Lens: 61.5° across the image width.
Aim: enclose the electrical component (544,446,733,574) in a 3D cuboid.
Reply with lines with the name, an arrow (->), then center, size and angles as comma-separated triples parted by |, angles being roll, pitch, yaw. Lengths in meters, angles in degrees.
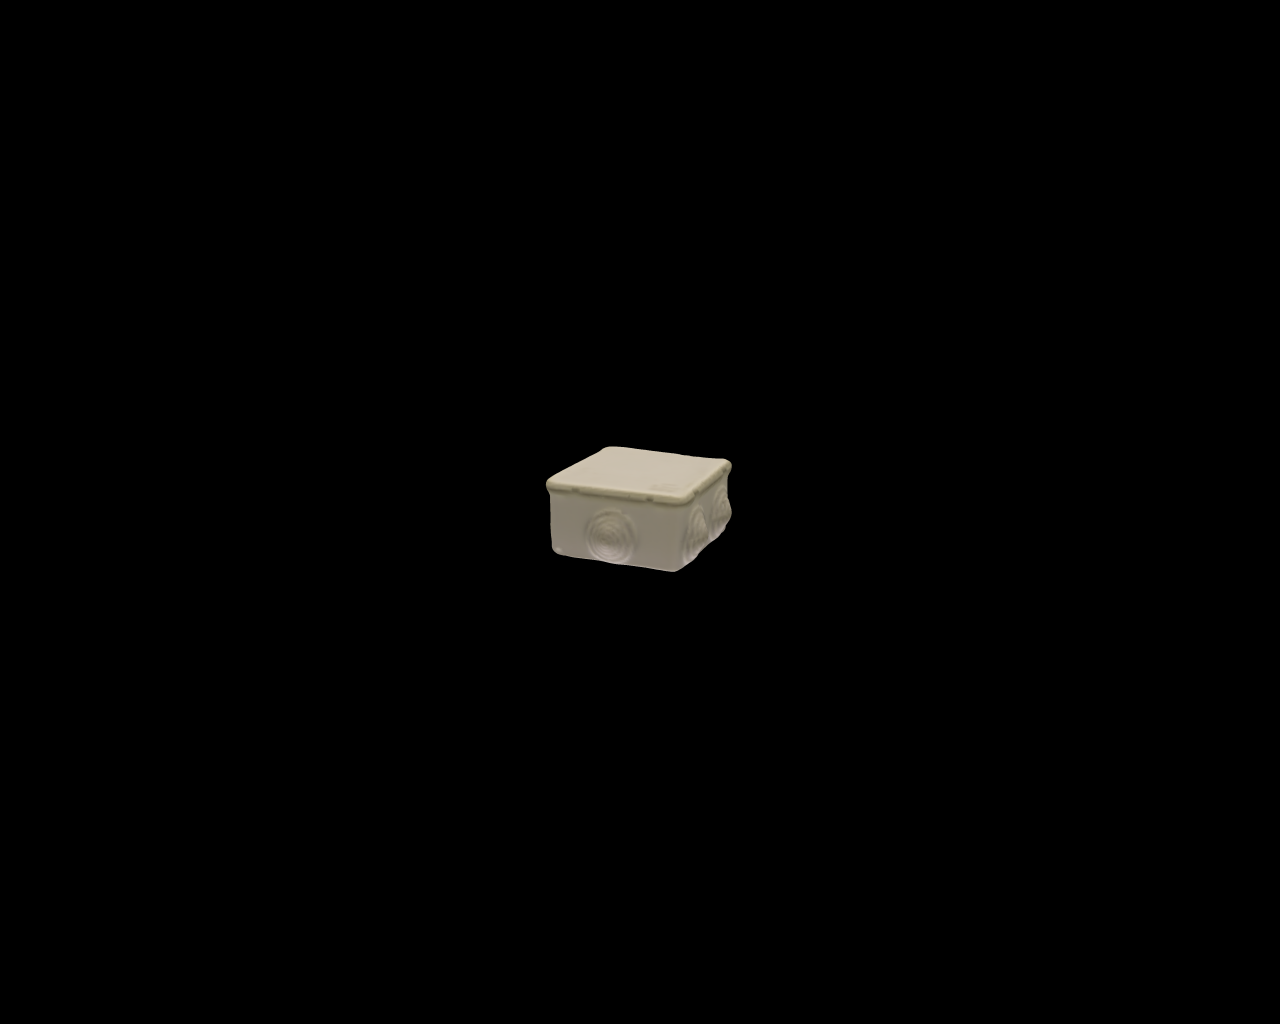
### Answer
electrical component -> 0.001, -0.003, 0.650 | 0.100, 0.048, 0.100 | 8, 20, 22
